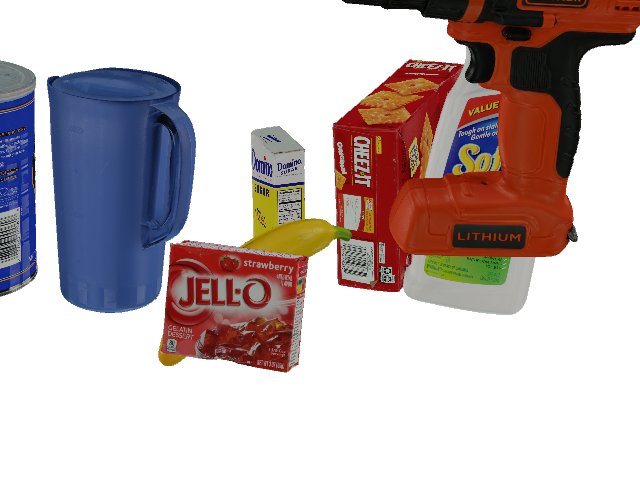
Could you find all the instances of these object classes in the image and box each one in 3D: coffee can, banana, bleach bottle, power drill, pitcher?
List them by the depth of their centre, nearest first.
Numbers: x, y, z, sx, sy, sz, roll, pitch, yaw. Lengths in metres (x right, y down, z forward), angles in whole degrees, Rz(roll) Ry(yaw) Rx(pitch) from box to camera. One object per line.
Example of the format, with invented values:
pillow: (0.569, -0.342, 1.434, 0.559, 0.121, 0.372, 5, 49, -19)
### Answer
power drill: (0.084, -0.081, 0.579, 0.184, 0.188, 0.057, 2, 35, -5)
coffee can: (-0.243, -0.043, 0.716, 0.103, 0.140, 0.103, 4, 22, -2)
bleach bottle: (0.125, -0.072, 0.811, 0.103, 0.251, 0.068, 10, 23, 15)
banana: (-0.061, 0.036, 0.892, 0.198, 0.069, 0.037, -34, 46, -3)
pitcher: (-0.208, -0.049, 1.106, 0.145, 0.243, 0.149, 1, 22, -10)

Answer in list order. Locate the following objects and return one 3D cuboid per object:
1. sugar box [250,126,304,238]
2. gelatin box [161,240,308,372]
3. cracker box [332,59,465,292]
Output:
sugar box: (-0.052, -0.041, 1.295, 0.048, 0.176, 0.093, -11, 26, -18)
gelatin box: (-0.056, 0.041, 0.689, 0.089, 0.073, 0.030, 7, 6, 14)
cracker box: (0.084, -0.069, 1.045, 0.072, 0.164, 0.213, 9, 28, 23)
